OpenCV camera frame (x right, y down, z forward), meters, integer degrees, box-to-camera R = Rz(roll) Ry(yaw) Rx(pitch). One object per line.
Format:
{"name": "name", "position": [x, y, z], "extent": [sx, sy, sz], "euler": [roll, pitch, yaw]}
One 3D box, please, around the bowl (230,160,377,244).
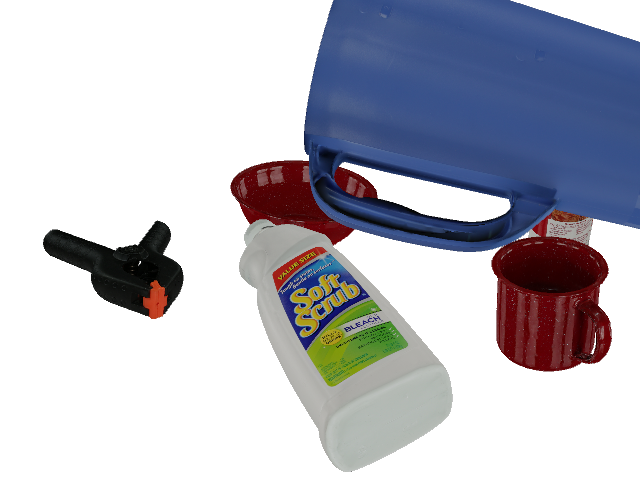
{"name": "bowl", "position": [-0.020, -0.033, 1.177], "extent": [0.162, 0.055, 0.162], "euler": [4, 27, -2]}

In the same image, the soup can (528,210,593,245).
{"name": "soup can", "position": [0.260, -0.017, 1.153], "extent": [0.068, 0.102, 0.068], "euler": [-1, 34, 1]}

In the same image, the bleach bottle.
{"name": "bleach bottle", "position": [-0.004, 0.059, 0.814], "extent": [0.102, 0.068, 0.251], "euler": [-25, 39, -15]}

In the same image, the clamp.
{"name": "clamp", "position": [-0.164, 0.021, 0.958], "extent": [0.120, 0.039, 0.172], "euler": [-16, 31, -31]}

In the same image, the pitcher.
{"name": "pitcher", "position": [0.114, -0.077, 0.670], "extent": [0.243, 0.149, 0.145], "euler": [17, 29, 7]}

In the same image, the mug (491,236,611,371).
{"name": "mug", "position": [0.195, 0.059, 0.877], "extent": [0.093, 0.081, 0.117], "euler": [-20, 34, -26]}
